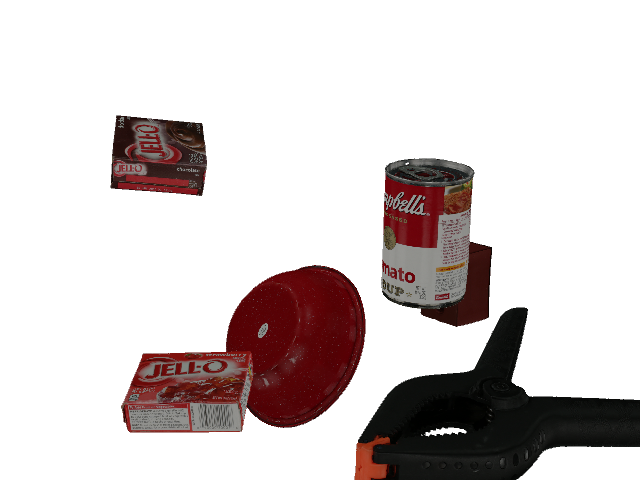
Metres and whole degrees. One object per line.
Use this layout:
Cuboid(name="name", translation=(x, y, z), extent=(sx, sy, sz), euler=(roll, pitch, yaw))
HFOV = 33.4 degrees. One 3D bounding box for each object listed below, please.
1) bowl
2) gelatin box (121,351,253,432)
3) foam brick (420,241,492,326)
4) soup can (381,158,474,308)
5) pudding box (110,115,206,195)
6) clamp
Cuboid(name="bowl", translation=(-0.037, 0.091, 1.002), extent=(0.162, 0.162, 0.055), euler=(0, -21, 43))
Cuboid(name="gelatin box", translation=(-0.099, 0.114, 0.811), extent=(0.089, 0.030, 0.073), euler=(-1, 24, 5))
Cuboid(name="foam brick", translation=(0.139, 0.042, 1.095), extent=(0.051, 0.078, 0.053), euler=(-14, 21, -40))
Cuboid(name="soup can", translation=(0.082, -0.006, 0.827), extent=(0.068, 0.102, 0.068), euler=(1, 19, 0))
Cuboid(name="pudding box", translation=(-0.161, -0.085, 1.059), extent=(0.090, 0.039, 0.113), euler=(5, 25, -11))
Cuboid(name="clamp", translation=(0.101, 0.096, 0.629), extent=(0.209, 0.036, 0.165), euler=(-11, 25, -27))
